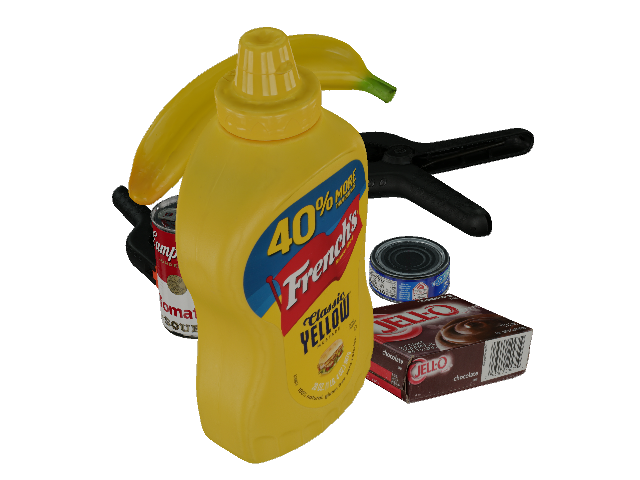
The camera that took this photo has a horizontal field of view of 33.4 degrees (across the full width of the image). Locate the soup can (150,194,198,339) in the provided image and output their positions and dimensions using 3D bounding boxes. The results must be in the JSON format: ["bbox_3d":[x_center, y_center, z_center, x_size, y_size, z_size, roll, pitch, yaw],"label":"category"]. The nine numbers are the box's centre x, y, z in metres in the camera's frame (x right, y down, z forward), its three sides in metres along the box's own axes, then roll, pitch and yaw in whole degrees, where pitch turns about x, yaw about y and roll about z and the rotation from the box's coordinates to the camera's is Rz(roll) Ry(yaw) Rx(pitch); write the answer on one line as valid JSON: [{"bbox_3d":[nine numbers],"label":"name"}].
[{"bbox_3d":[-0.102,0.021,0.876,0.068,0.102,0.068,0,29,0],"label":"soup can"}]

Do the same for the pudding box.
[{"bbox_3d":[0.077,0.073,0.747,0.113,0.039,0.090,-6,18,-34],"label":"pudding box"}]

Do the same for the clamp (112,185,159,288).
[{"bbox_3d":[-0.152,-0.013,1.117,0.120,0.039,0.171,-12,38,-8],"label":"clamp"}]

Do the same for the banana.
[{"bbox_3d":[-0.045,-0.089,0.684,0.197,0.070,0.037,-26,-24,-21],"label":"banana"}]

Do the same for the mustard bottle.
[{"bbox_3d":[-0.017,0.000,0.451,0.058,0.192,0.096,26,47,32],"label":"mustard bottle"}]

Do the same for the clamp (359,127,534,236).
[{"bbox_3d":[0.080,-0.068,0.946,0.210,0.036,0.164,12,35,27],"label":"clamp"}]

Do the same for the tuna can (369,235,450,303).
[{"bbox_3d":[0.094,0.030,1.125,0.086,0.034,0.086,-1,31,1],"label":"tuna can"}]
